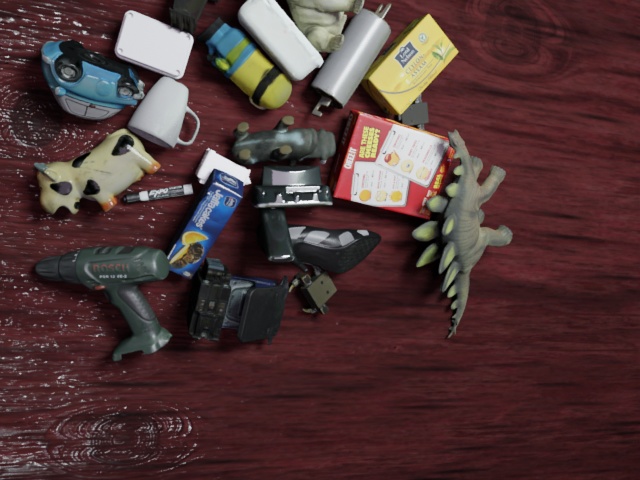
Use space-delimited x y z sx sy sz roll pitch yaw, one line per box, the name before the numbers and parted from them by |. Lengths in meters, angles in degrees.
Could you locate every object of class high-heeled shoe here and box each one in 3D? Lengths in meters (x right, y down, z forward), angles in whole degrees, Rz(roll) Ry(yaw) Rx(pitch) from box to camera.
high-heeled shoe | -0.002 -0.003 1.066 0.249 0.145 0.086 -16 137 -41

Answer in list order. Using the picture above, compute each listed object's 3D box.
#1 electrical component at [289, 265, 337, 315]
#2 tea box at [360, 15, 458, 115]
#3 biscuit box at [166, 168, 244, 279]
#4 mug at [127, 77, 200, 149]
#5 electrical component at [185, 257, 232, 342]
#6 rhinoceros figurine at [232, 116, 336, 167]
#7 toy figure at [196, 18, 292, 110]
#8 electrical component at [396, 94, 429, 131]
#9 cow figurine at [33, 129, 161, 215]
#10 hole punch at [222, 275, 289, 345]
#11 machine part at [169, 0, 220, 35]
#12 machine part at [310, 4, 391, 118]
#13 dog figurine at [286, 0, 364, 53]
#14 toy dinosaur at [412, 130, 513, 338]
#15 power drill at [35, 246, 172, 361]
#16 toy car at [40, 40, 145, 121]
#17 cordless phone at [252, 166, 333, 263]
electrical component | -0.014 0.100 1.081 0.078 0.045 0.102 -50 116 -32
tea box | 0.168 -0.332 1.029 0.098 0.068 0.169 42 89 -20
biscuit box | -0.207 -0.027 0.948 0.059 0.063 0.202 27 116 -20
mug | -0.259 -0.217 0.923 0.109 0.081 0.107 22 86 -15
electrical component | -0.205 0.103 0.986 0.058 0.115 0.134 11 98 -22
rhinoceros figurine | -0.066 -0.168 0.976 0.190 0.112 0.073 -5 75 -2
toy figure | -0.129 -0.302 0.937 0.082 0.089 0.180 -44 112 4
electrical component | 0.184 -0.250 1.075 0.063 0.021 0.093 -10 105 -14
cow figurine | -0.385 -0.112 0.904 0.195 0.085 0.127 -40 108 -8
hole punch | -0.132 0.129 1.037 0.115 0.092 0.142 5 98 -51
machine part | -0.211 -0.404 0.894 0.084 0.039 0.139 28 60 -25
machine part | 0.056 -0.332 0.992 0.079 0.079 0.243 32 92 -20
dog figurine | -0.039 -0.411 0.912 0.190 0.121 0.172 16 135 -17
toy dinosaur | 0.285 0.001 1.094 0.198 0.105 0.470 -31 125 -21
power drill | -0.364 0.106 0.951 0.232 0.086 0.207 -12 104 9
toy car | -0.376 -0.251 0.878 0.161 0.109 0.103 17 120 -30
cordless phone | -0.043 -0.041 0.967 0.147 0.184 0.088 -2 144 -15
